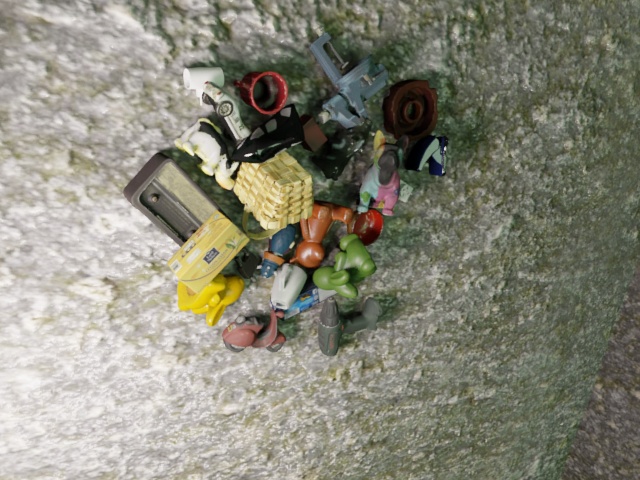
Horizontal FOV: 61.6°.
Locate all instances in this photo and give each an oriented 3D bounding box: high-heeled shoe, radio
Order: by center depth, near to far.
[{"bbox_3d":[-0.322,-0.075,1.220,0.131,0.073,0.229,-47,128,-9],"label":"radio"},{"bbox_3d":[-0.117,-0.242,1.238,0.145,0.249,0.086,-16,115,10],"label":"high-heeled shoe"}]

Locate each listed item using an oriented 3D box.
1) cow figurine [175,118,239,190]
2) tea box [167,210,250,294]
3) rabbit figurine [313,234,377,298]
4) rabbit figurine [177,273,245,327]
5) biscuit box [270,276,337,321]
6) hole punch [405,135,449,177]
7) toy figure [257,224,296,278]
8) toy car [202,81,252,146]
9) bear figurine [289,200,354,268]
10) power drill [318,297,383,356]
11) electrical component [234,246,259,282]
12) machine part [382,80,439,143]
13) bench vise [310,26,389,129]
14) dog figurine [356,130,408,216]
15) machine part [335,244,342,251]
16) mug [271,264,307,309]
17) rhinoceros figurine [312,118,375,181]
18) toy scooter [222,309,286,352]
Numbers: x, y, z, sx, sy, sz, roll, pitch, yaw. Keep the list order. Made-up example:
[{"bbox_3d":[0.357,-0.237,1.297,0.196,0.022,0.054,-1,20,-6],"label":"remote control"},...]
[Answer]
[{"bbox_3d":[-0.241,-0.195,1.232,0.098,0.068,0.167,-52,129,-12],"label":"cow figurine"},{"bbox_3d":[-0.252,0.025,1.207,0.169,0.098,0.068,-46,128,-6],"label":"tea box"},{"bbox_3d":[0.066,0.091,1.454,0.170,0.159,0.121,-30,121,3],"label":"rabbit figurine"},{"bbox_3d":[-0.258,0.131,1.330,0.173,0.122,0.162,4,111,-55],"label":"rabbit figurine"},{"bbox_3d":[-0.040,0.152,1.513,0.203,0.063,0.059,-24,122,-23],"label":"biscuit box"},{"bbox_3d":[0.306,-0.244,1.545,0.092,0.142,0.115,2,99,-9],"label":"hole punch"},{"bbox_3d":[-0.111,0.028,1.411,0.057,0.064,0.154,23,92,-59],"label":"toy figure"},{"bbox_3d":[-0.199,-0.269,1.194,0.056,0.074,0.201,-40,146,-9],"label":"toy car"},{"bbox_3d":[-0.005,-0.005,1.433,0.120,0.132,0.195,7,99,-36],"label":"bear figurine"},{"bbox_3d":[0.086,0.238,1.602,0.207,0.086,0.231,-19,133,-36],"label":"power drill"},{"bbox_3d":[-0.185,0.064,1.391,0.093,0.021,0.063,58,46,-34],"label":"electrical component"},{"bbox_3d":[0.252,-0.361,1.501,0.179,0.056,0.179,-13,115,-29],"label":"machine part"},{"bbox_3d":[0.047,-0.401,1.313,0.224,0.129,0.240,-38,106,-4],"label":"bench vise"},{"bbox_3d":[0.171,-0.182,1.443,0.109,0.191,0.219,12,107,1],"label":"dog figurine"},{"bbox_3d":[0.067,0.076,1.554,0.039,0.084,0.138,-4,105,2],"label":"machine part"},{"bbox_3d":[-0.088,0.122,1.421,0.109,0.081,0.107,90,17,-58],"label":"mug"},{"bbox_3d":[0.064,-0.241,1.386,0.073,0.112,0.190,44,76,-35],"label":"rhinoceros figurine"},{"bbox_3d":[-0.164,0.237,1.437,0.184,0.075,0.135,10,122,-29],"label":"toy scooter"}]
